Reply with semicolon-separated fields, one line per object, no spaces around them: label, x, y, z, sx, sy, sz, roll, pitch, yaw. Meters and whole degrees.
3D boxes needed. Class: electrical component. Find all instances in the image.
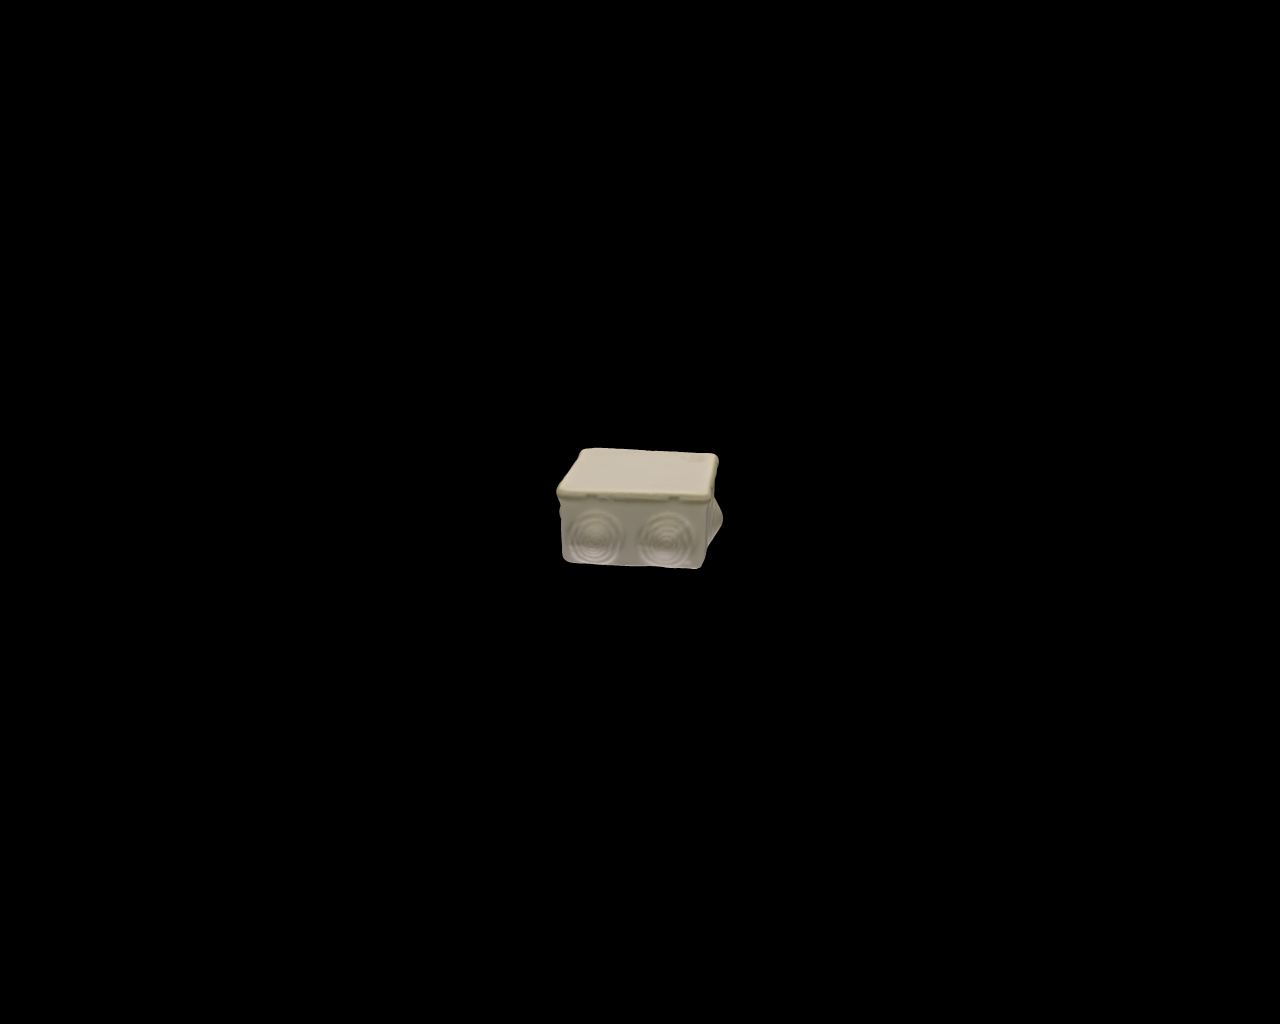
electrical component;0.001;-0.003;0.650;0.100;0.048;0.100;3;20;7
